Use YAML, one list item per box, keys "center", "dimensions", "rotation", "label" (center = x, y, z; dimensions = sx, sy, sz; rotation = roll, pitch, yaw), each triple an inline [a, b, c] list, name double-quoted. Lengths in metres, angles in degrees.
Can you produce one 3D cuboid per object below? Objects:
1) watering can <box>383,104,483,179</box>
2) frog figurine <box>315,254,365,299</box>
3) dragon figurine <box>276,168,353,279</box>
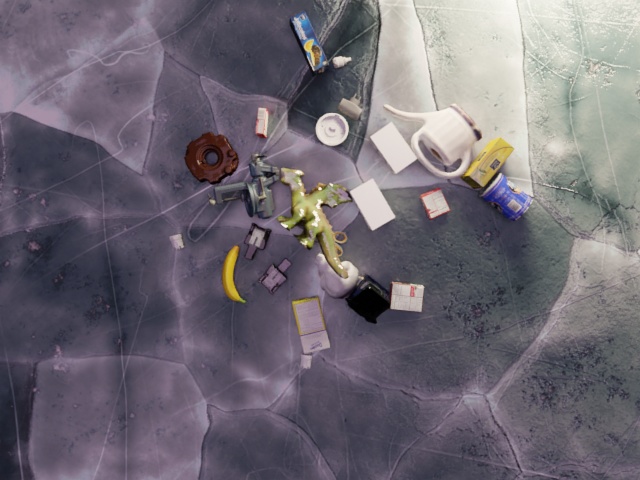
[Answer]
- center: [0.391, -0.371, 1.721]
  dimensions: [0.225, 0.348, 0.104]
  rotation: [-39, -1, -2]
  label: "watering can"
- center: [0.049, 0.111, 1.702]
  dimensions: [0.135, 0.159, 0.125]
  rotation: [-38, 9, 37]
  label: "frog figurine"
- center: [0.005, -0.085, 1.695]
  dimensions: [0.413, 0.244, 0.121]
  rotation: [41, -8, 12]
  label: "dragon figurine"
